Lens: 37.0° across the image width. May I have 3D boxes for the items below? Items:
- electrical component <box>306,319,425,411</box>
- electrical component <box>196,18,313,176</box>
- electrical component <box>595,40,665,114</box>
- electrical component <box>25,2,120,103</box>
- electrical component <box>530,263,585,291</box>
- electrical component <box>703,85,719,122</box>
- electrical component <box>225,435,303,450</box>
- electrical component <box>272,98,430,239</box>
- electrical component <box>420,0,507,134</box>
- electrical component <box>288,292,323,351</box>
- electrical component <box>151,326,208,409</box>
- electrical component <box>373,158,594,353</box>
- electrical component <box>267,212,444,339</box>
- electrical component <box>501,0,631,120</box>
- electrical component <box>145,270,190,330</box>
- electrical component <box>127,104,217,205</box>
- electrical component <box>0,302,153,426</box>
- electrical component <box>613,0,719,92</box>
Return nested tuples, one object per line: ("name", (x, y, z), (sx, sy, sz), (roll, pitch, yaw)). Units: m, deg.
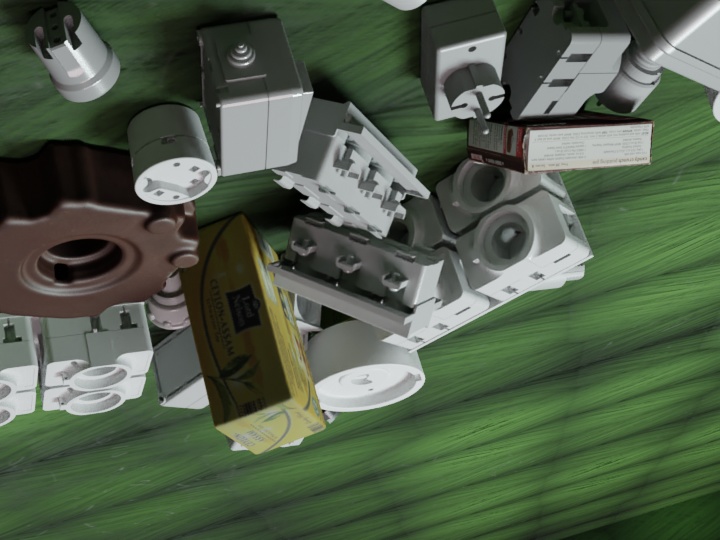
("electrical component", (0.001, 0.081, 0.986), (0.108, 0.060, 0.108), (-8, 153, -4))
("electrical component", (-0.066, -0.112, 0.678), (0.061, 0.061, 0.096), (-11, 154, -12))
("electrical component", (0.205, -0.150, 0.796), (0.040, 0.040, 0.078), (-4, 152, -26))
("electrical component", (-0.165, -0.126, 0.618), (0.040, 0.040, 0.046), (-19, 149, 4))
("electrical component", (0.189, -0.002, 1.082), (0.081, 0.043, 0.043), (-6, 152, -24))
("electrical component", (0.305, -0.164, 0.806), (0.108, 0.060, 0.108), (-14, 155, -7))
("electrical component", (-0.103, 0.140, 1.126), (0.100, 0.099, 0.048), (1, 136, -34))
("electrical component", (-0.011, -0.072, 0.779), (0.079, 0.063, 0.121), (17, 171, 29))
("electrical component", (0.073, -0.127, 0.720), (0.047, 0.075, 0.083), (-15, 155, -4))
("electrical component", (-0.069, 0.030, 0.959), (0.064, 0.081, 0.042), (-5, 163, 30))
("electrical component", (-0.156, 0.093, 1.038), (0.096, 0.061, 0.061), (-34, 150, 32))
("electrical component", (0.086, -0.021, 0.908), (0.186, 0.105, 0.060), (-30, 152, 26))
("electrical component", (0.000, 0.000, 0.852), (0.079, 0.121, 0.063), (-19, 127, -64))
("electrical component", (0.142, -0.149, 0.747), (0.056, 0.050, 0.089), (-5, 152, -24))
("electrical component", (-0.159, 0.017, 0.906), (0.048, 0.048, 0.062), (-11, 147, -12))
("electrical component", (-0.128, -0.078, 0.725), (0.055, 0.047, 0.055), (-14, 155, -7))
("electrical component", (-0.284, 0.085, 0.945), (0.186, 0.060, 0.105), (-6, 153, -22))
("electrical component", (0.228, -0.172, 0.722), (0.113, 0.078, 0.057), (9, 142, -43))
